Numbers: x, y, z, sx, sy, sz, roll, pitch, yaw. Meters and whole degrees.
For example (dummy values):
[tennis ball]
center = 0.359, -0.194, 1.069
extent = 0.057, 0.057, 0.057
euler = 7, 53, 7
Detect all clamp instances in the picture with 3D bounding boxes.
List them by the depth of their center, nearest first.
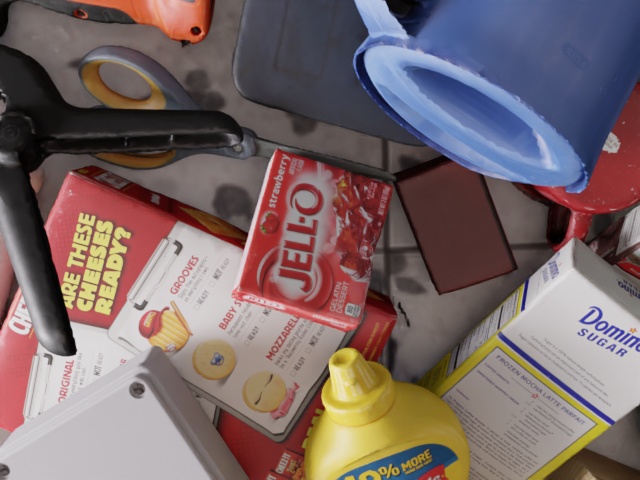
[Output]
[clamp]
center = -0.159, -0.057, 0.602
extent = 0.210, 0.036, 0.164
euler = 40, 73, 12

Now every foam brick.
[foam brick]
center = 0.082, -0.012, 0.664
extent = 0.051, 0.053, 0.078
euler = -22, 98, 2

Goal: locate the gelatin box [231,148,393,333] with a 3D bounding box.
[gelatin box]
center = -0.004, 0.001, 0.615
extent = 0.073, 0.030, 0.089
euler = 17, 74, -8

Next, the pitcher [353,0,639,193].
[pitcher]
center = 0.124, -0.159, 0.543
extent = 0.145, 0.149, 0.243
euler = 29, 81, 13

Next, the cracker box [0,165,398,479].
[cracker box]
center = -0.082, 0.070, 0.665
extent = 0.213, 0.072, 0.164
euler = 24, 97, -4

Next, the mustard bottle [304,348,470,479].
[mustard bottle]
center = 0.044, 0.140, 0.629
extent = 0.096, 0.058, 0.191
euler = -20, 120, 3

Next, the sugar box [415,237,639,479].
[sugar box]
center = 0.129, 0.088, 0.653
extent = 0.093, 0.048, 0.176
euler = 38, 119, -7

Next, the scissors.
[scissors]
center = -0.058, -0.073, 0.630
extent = 0.202, 0.016, 0.096
euler = 2, 135, 16

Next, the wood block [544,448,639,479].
[wood block]
center = 0.240, 0.219, 0.684
extent = 0.206, 0.091, 0.090
euler = 23, 98, -5

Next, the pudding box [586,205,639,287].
[pudding box]
center = 0.215, 0.021, 0.643
extent = 0.090, 0.114, 0.039
euler = 25, 65, -6

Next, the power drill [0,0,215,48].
[power drill]
center = -0.151, -0.186, 0.606
extent = 0.187, 0.057, 0.184
euler = 5, 125, -1

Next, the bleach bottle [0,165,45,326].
[bleach bottle]
center = -0.245, 0.066, 0.667
extent = 0.102, 0.068, 0.251
euler = 13, 101, -3

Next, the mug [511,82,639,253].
[mug]
center = 0.157, -0.048, 0.644
extent = 0.093, 0.081, 0.117
euler = 12, 98, -3
